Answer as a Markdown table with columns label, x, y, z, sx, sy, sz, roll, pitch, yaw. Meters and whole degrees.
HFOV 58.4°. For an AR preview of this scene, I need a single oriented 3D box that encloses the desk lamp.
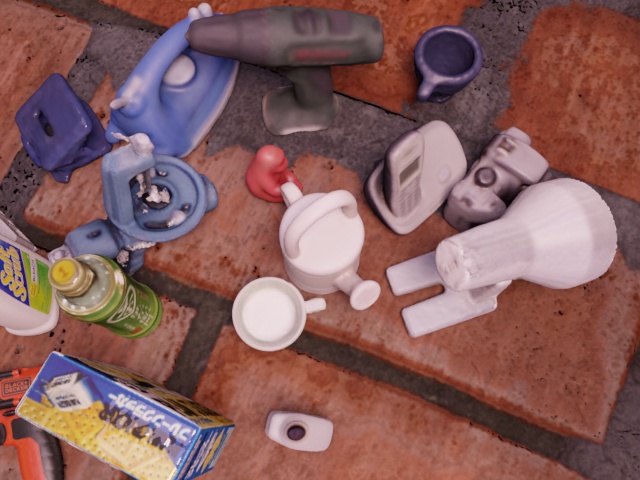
| label | x | y | z | sx | sy | sz | roll | pitch | yaw |
| --- | --- | --- | --- | --- | --- | --- | --- | --- | --- |
| desk lamp | 0.196 | 0.027 | 0.654 | 0.203 | 0.213 | 0.118 | -19 | 74 | -6 |

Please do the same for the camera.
| label | x | y | z | sx | sy | sz | roll | pitch | yaw |
| --- | --- | --- | --- | --- | --- | --- | --- | --- | --- |
| camera | 0.254 | -0.061 | 0.740 | 0.136 | 0.101 | 0.143 | 38 | 77 | 10 |

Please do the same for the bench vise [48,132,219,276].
| label | x | y | z | sx | sy | sz | roll | pitch | yaw |
| --- | --- | --- | --- | --- | --- | --- | --- | --- | --- |
| bench vise | -0.219 | -0.029 | 0.665 | 0.121 | 0.220 | 0.207 | 35 | 76 | 10 |

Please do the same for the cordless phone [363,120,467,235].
| label | x | y | z | sx | sy | sz | roll | pitch | yaw |
| --- | --- | --- | --- | --- | --- | --- | --- | --- | --- |
| cordless phone | 0.125 | -0.097 | 0.706 | 0.094 | 0.185 | 0.148 | 42 | 78 | 11 |

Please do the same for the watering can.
| label | x | y | z | sx | sy | sz | roll | pitch | yaw |
| --- | --- | --- | --- | --- | --- | --- | --- | --- | --- |
| watering can | 0.008 | 0.001 | 0.671 | 0.172 | 0.194 | 0.101 | 33 | 76 | 9 |

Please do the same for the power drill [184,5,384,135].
| label | x | y | z | sx | sy | sz | roll | pitch | yaw |
| --- | --- | --- | --- | --- | --- | --- | --- | --- | --- |
| power drill | -0.037 | -0.216 | 0.728 | 0.229 | 0.208 | 0.075 | -9 | 73 | -3 |

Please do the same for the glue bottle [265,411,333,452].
| label | x | y | z | sx | sy | sz | roll | pitch | yaw |
| --- | --- | --- | --- | --- | --- | --- | --- | --- | --- |
| glue bottle | -0.024 | 0.207 | 0.620 | 0.078 | 0.173 | 0.037 | 10 | 73 | 3 |

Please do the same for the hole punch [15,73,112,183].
| label | x | y | z | sx | sy | sz | roll | pitch | yaw |
| --- | --- | --- | --- | --- | --- | --- | --- | --- | --- |
| hole punch | -0.351 | -0.149 | 0.768 | 0.101 | 0.091 | 0.108 | -33 | 76 | -9 |

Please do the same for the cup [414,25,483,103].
| label | x | y | z | sx | sy | sz | roll | pitch | yaw |
| --- | --- | --- | --- | --- | --- | --- | --- | --- | --- |
| cup | 0.163 | -0.222 | 0.790 | 0.091 | 0.095 | 0.118 | 31 | 76 | 9 |

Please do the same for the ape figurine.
| label | x | y | z | sx | sy | sz | roll | pitch | yaw |
| --- | --- | --- | --- | --- | --- | --- | --- | --- | --- |
| ape figurine | -0.063 | -0.093 | 0.752 | 0.076 | 0.092 | 0.078 | -6 | 73 | -2 |

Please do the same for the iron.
| label | x | y | z | sx | sy | sz | roll | pitch | yaw |
| --- | --- | --- | --- | --- | --- | --- | --- | --- | --- |
| iron | -0.188 | -0.232 | 0.767 | 0.118 | 0.141 | 0.258 | 28 | 75 | 8 |
